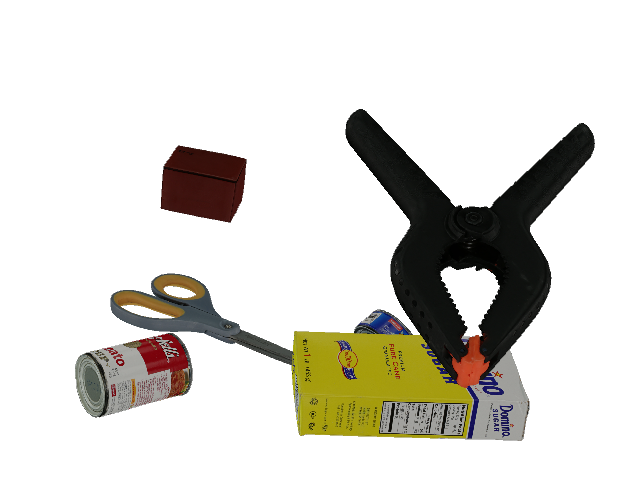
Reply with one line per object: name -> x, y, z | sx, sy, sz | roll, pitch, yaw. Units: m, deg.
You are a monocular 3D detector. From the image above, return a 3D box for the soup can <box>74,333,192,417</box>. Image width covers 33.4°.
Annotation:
soup can -> -0.193, 0.139, 1.101 | 0.102, 0.068, 0.069 | -11, 7, -38

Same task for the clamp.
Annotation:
clamp -> 0.083, -0.007, 0.660 | 0.164, 0.210, 0.036 | 8, -39, 8

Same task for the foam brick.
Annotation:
foam brick -> -0.120, -0.059, 1.106 | 0.078, 0.051, 0.053 | 12, 32, 5

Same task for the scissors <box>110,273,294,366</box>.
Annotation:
scissors -> -0.080, 0.068, 0.918 | 0.202, 0.016, 0.096 | 12, 27, 10

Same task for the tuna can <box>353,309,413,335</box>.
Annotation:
tuna can -> 0.079, 0.127, 1.273 | 0.033, 0.086, 0.086 | -37, 17, -25

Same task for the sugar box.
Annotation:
sugar box -> 0.067, 0.113, 0.842 | 0.176, 0.048, 0.093 | 0, 28, -4
